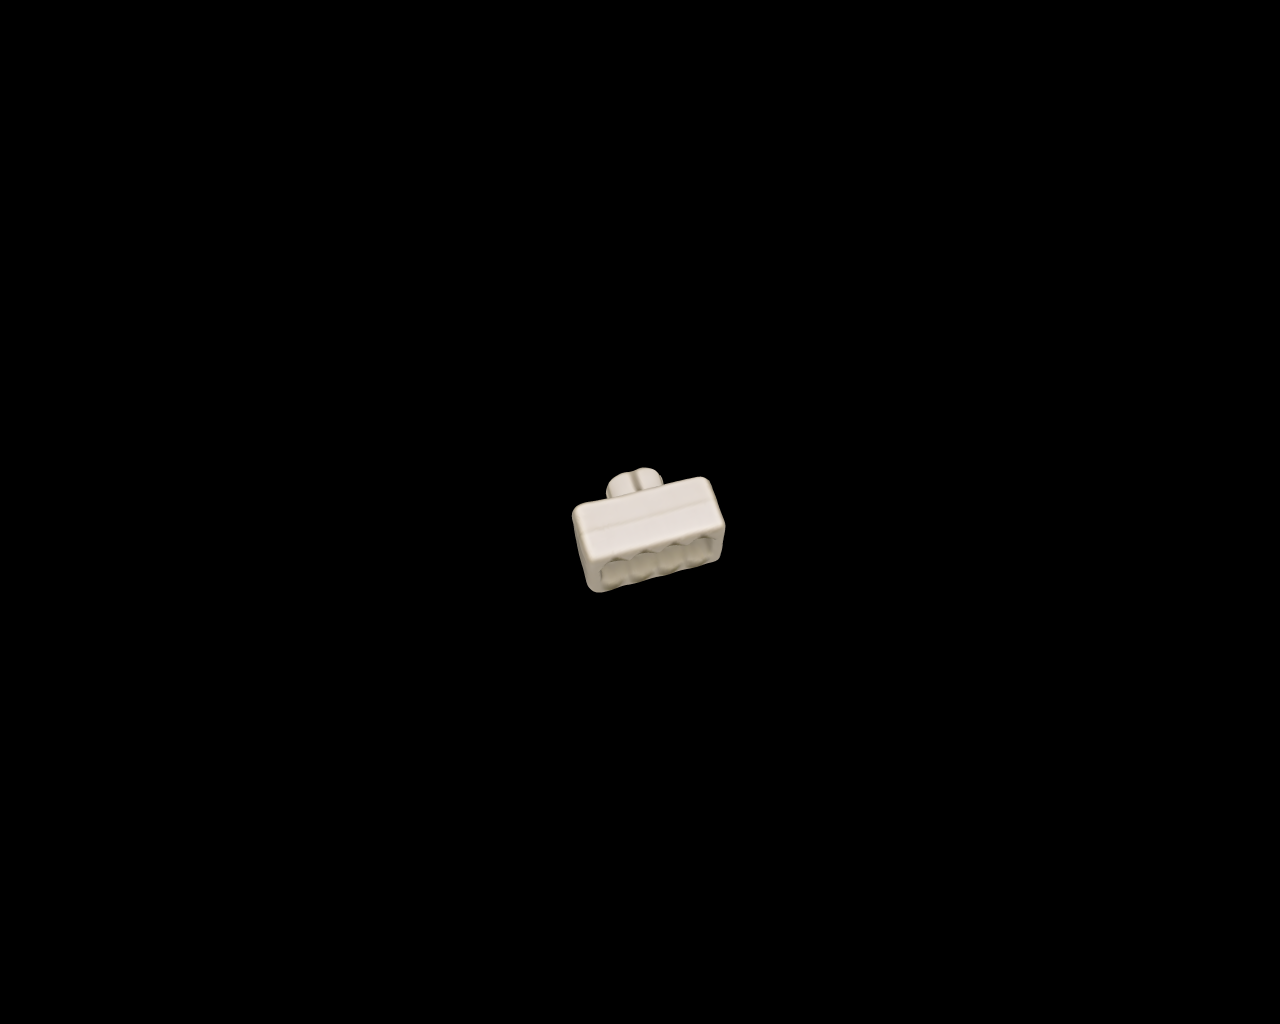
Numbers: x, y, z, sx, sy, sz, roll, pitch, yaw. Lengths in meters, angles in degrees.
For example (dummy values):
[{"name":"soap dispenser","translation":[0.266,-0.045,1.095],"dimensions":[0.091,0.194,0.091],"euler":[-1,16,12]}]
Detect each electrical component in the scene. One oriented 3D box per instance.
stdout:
[{"name":"electrical component","translation":[0.001,-0.003,0.650],"dimensions":[0.083,0.076,0.047],"euler":[-14,-26,-7]}]
